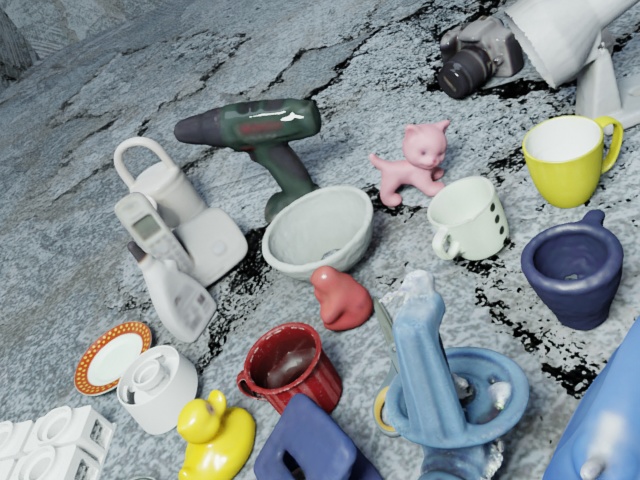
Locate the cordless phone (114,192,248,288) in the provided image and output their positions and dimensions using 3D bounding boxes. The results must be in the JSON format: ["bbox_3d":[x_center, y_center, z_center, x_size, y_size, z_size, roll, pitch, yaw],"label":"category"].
[{"bbox_3d":[-0.210,-0.014,0.875,0.148,0.185,0.093,-38,37,-12],"label":"cordless phone"}]

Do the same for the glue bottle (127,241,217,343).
[{"bbox_3d":[-0.211,0.064,0.793,0.037,0.174,0.078,1,46,35],"label":"glue bottle"}]

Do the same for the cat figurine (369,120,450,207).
[{"bbox_3d":[0.134,-0.121,0.831,0.127,0.118,0.067,-14,39,19],"label":"cat figurine"}]

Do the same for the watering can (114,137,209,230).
[{"bbox_3d":[-0.284,-0.094,1.013,0.101,0.195,0.172,-34,36,-7],"label":"watering can"}]

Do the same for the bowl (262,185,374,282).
[{"bbox_3d":[0.007,0.003,0.804,0.167,0.075,0.167,-18,38,15],"label":"bowl"}]

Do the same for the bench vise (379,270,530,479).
[{"bbox_3d":[0.106,0.142,0.447,0.121,0.220,0.207,-17,38,16],"label":"bench vise"}]

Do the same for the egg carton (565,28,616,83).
[{"bbox_3d":[0.400,-0.320,0.932,0.107,0.070,0.150,-22,37,9],"label":"egg carton"}]

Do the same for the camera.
[{"bbox_3d":[0.257,-0.320,1.001,0.137,0.101,0.142,-42,38,-16],"label":"camera"}]

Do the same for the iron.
[{"bbox_3d":[0.255,0.115,0.446,0.118,0.142,0.259,11,52,41],"label":"iron"}]

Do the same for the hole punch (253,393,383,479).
[{"bbox_3d":[-0.010,0.219,0.543,0.101,0.091,0.108,-41,38,-15],"label":"hole punch"}]

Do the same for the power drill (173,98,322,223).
[{"bbox_3d":[-0.091,-0.131,0.916,0.229,0.209,0.075,-15,39,19],"label":"power drill"}]

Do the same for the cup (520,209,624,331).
[{"bbox_3d":[0.262,0.035,0.578,0.091,0.095,0.118,13,53,42],"label":"cup"}]

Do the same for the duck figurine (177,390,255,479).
[{"bbox_3d":[-0.126,0.216,0.629,0.077,0.086,0.105,4,47,37],"label":"duck figurine"}]

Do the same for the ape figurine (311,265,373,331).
[{"bbox_3d":[0.019,0.066,0.706,0.075,0.092,0.078,4,47,37],"label":"ape figurine"}]

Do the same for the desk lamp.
[{"bbox_3d":[0.364,-0.252,0.752,0.203,0.214,0.118,-21,37,11],"label":"desk lamp"}]
